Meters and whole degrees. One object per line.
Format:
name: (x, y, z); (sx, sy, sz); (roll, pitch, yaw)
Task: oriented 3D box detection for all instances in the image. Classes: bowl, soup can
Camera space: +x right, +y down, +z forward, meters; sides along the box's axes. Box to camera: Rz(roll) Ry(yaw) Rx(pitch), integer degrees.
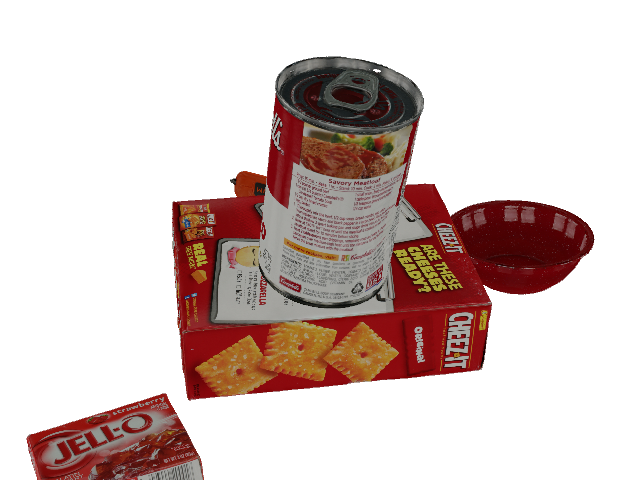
bowl: (0.216, 0.013, 1.176); (0.162, 0.055, 0.162); (-1, 28, 0)
soup can: (0.008, -0.027, 0.509); (0.068, 0.102, 0.068); (5, 36, -4)

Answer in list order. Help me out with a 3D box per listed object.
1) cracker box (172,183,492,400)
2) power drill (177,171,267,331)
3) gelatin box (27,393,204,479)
cracker box: (0.000, 0.034, 0.796); (0.213, 0.072, 0.164); (-4, 35, -8)
power drill: (-0.044, 0.035, 1.054); (0.185, 0.187, 0.057); (17, 1, 27)
gelatin box: (-0.121, 0.130, 0.625); (0.089, 0.030, 0.073); (-15, 27, -18)
